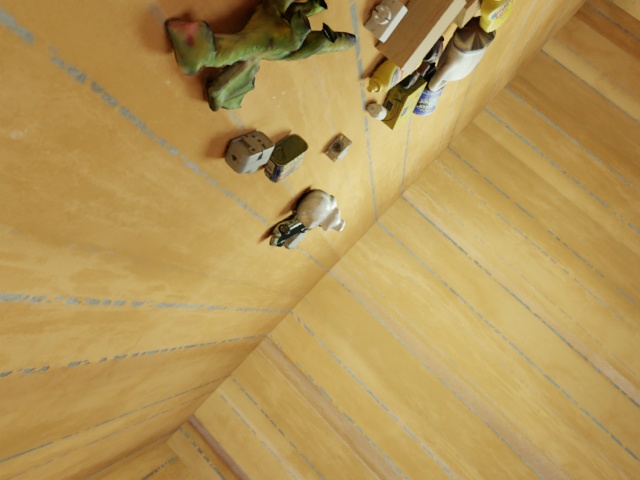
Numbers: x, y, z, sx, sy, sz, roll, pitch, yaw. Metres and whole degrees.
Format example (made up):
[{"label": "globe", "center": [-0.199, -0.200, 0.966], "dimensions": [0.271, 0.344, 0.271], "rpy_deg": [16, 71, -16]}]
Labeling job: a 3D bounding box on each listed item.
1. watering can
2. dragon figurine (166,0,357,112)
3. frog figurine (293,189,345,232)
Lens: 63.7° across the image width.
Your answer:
[{"label": "watering can", "center": [0.444, -0.572, 1.521], "dimensions": [0.352, 0.104, 0.221], "rpy_deg": [-45, 173, -21]}, {"label": "dragon figurine", "center": [-0.087, -0.295, 0.832], "dimensions": [0.240, 0.123, 0.412], "rpy_deg": [-32, 173, 21]}, {"label": "frog figurine", "center": [0.005, -0.084, 1.661], "dimensions": [0.139, 0.160, 0.120], "rpy_deg": [-41, 165, -24]}]
